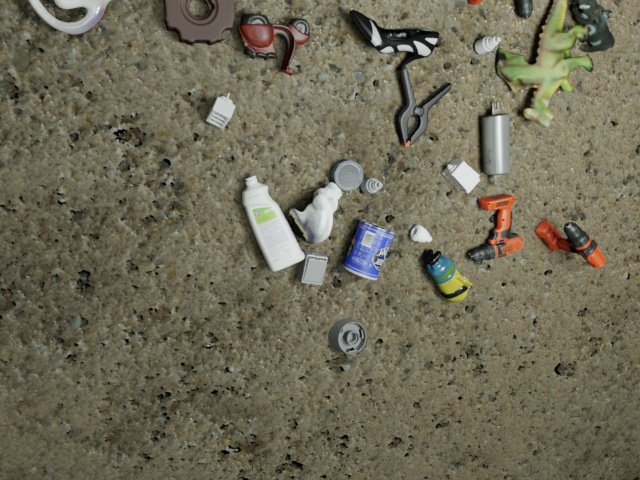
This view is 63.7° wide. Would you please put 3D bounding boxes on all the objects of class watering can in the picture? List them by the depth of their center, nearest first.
[{"bbox_3d":[-0.533,-0.619,1.085,0.225,0.105,0.344,-17,105,-14],"label":"watering can"}]

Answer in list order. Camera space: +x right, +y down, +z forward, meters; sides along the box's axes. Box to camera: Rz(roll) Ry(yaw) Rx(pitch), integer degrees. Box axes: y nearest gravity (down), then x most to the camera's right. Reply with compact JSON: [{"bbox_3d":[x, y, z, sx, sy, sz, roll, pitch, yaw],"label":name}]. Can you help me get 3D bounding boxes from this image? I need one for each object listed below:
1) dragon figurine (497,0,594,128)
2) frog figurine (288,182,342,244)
[{"bbox_3d":[0.620,-0.523,1.459,0.243,0.122,0.410,-12,92,-6],"label":"dragon figurine"},{"bbox_3d":[0.004,-0.068,1.350,0.161,0.124,0.134,-33,142,-17],"label":"frog figurine"}]
